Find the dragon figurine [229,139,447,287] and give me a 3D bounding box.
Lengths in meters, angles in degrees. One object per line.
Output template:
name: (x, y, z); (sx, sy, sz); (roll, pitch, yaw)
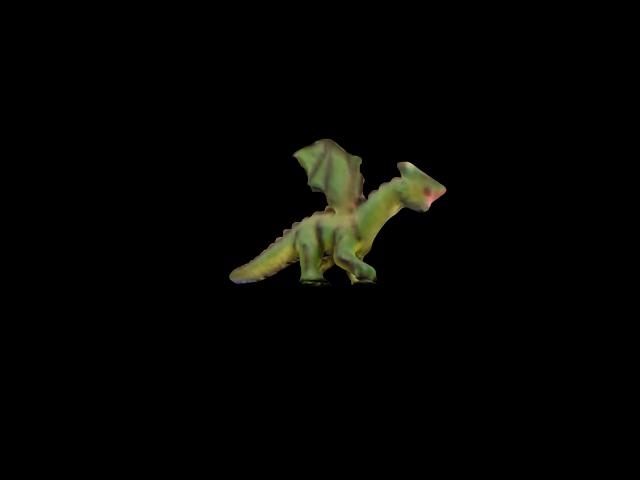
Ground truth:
dragon figurine: (0.003, -0.043, 0.850); (0.409, 0.244, 0.122); (-2, -6, 29)
